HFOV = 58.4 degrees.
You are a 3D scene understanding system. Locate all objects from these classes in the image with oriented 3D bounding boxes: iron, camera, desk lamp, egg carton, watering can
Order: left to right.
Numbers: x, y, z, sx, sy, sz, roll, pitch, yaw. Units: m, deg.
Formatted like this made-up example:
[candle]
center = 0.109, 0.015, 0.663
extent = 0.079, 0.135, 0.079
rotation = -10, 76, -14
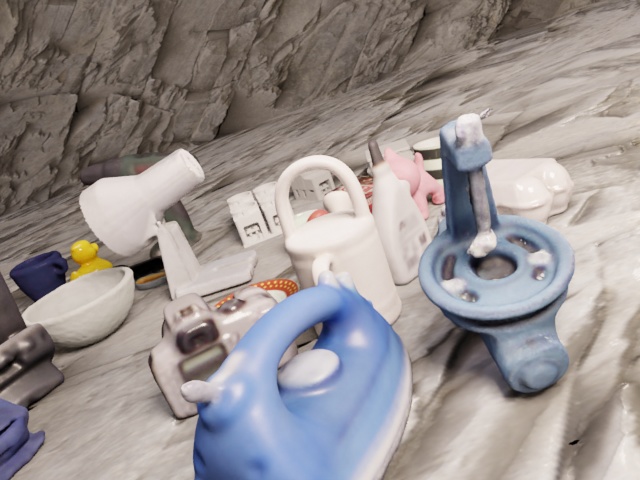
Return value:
[desk lamp]
center = -0.226, -0.019, 0.870
extent = 0.203, 0.214, 0.118
rotation = -18, 19, 5
[camera]
center = -0.118, 0.098, 0.622
extent = 0.143, 0.101, 0.136
rotation = -25, 20, -17
[iron]
center = -0.005, 0.099, 0.447
extent = 0.118, 0.142, 0.259
rotation = -6, 23, 34
[watering can]
center = 0.013, 0.001, 0.618
extent = 0.101, 0.194, 0.172
rotation = -21, 19, -5
[egg carton]
center = 0.250, -0.062, 0.756
extent = 0.107, 0.069, 0.149
rotation = -31, 22, -31

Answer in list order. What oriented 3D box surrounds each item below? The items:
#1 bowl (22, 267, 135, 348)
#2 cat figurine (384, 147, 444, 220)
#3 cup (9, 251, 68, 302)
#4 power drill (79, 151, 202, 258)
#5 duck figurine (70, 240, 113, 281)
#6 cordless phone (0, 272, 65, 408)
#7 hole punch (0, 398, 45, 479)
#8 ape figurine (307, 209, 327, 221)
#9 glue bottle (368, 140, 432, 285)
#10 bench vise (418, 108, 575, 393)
[bowl]
center = -0.343, 0.109, 0.845
extent = 0.167, 0.075, 0.167
rotation = -17, 19, 6
[cat figurine]
center = 0.133, -0.091, 0.873
extent = 0.067, 0.118, 0.128
rotation = -4, 25, 38
[cup]
center = -0.488, 0.077, 1.040
extent = 0.117, 0.095, 0.092
rotation = -10, 21, 24
[power drill]
center = -0.332, -0.076, 1.136
extent = 0.229, 0.209, 0.075
rotation = -18, 19, 3
[duck figurine]
center = -0.454, 0.044, 1.109
extent = 0.077, 0.086, 0.104
rotation = -14, 20, 15
[cordless phone]
center = -0.414, 0.127, 0.694
extent = 0.094, 0.185, 0.148
rotation = -9, 22, 28
[hole punch]
center = -0.356, 0.203, 0.576
extent = 0.100, 0.091, 0.109
rotation = -10, 21, 24
[ape figurine]
center = 0.007, 0.003, 0.776
extent = 0.076, 0.092, 0.077
rotation = -30, 22, -27
[glue bottle]
center = 0.087, -0.037, 0.684
extent = 0.037, 0.173, 0.078
rotation = 2, 29, 47
[bench vise]
center = 0.122, -0.004, 0.489
extent = 0.121, 0.220, 0.207
rotation = -24, 20, -14
